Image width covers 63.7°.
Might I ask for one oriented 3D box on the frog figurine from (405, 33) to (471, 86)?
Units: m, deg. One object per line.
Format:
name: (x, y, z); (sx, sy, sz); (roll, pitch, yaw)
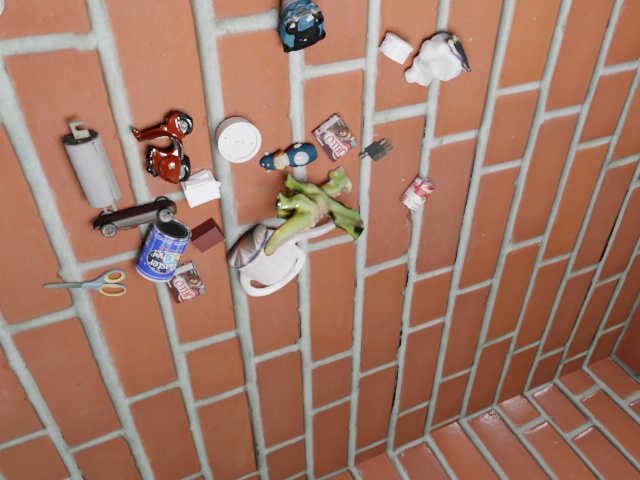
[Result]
frog figurine: (0.312, -0.481, 1.403); (0.158, 0.125, 0.136); (-19, 153, 35)

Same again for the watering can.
watering can: (-0.120, 0.024, 1.508); (0.345, 0.106, 0.221); (-47, 130, 10)

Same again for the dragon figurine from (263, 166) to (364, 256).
dragon figurine: (0.004, -0.069, 1.363); (0.243, 0.420, 0.119); (15, 134, -2)
